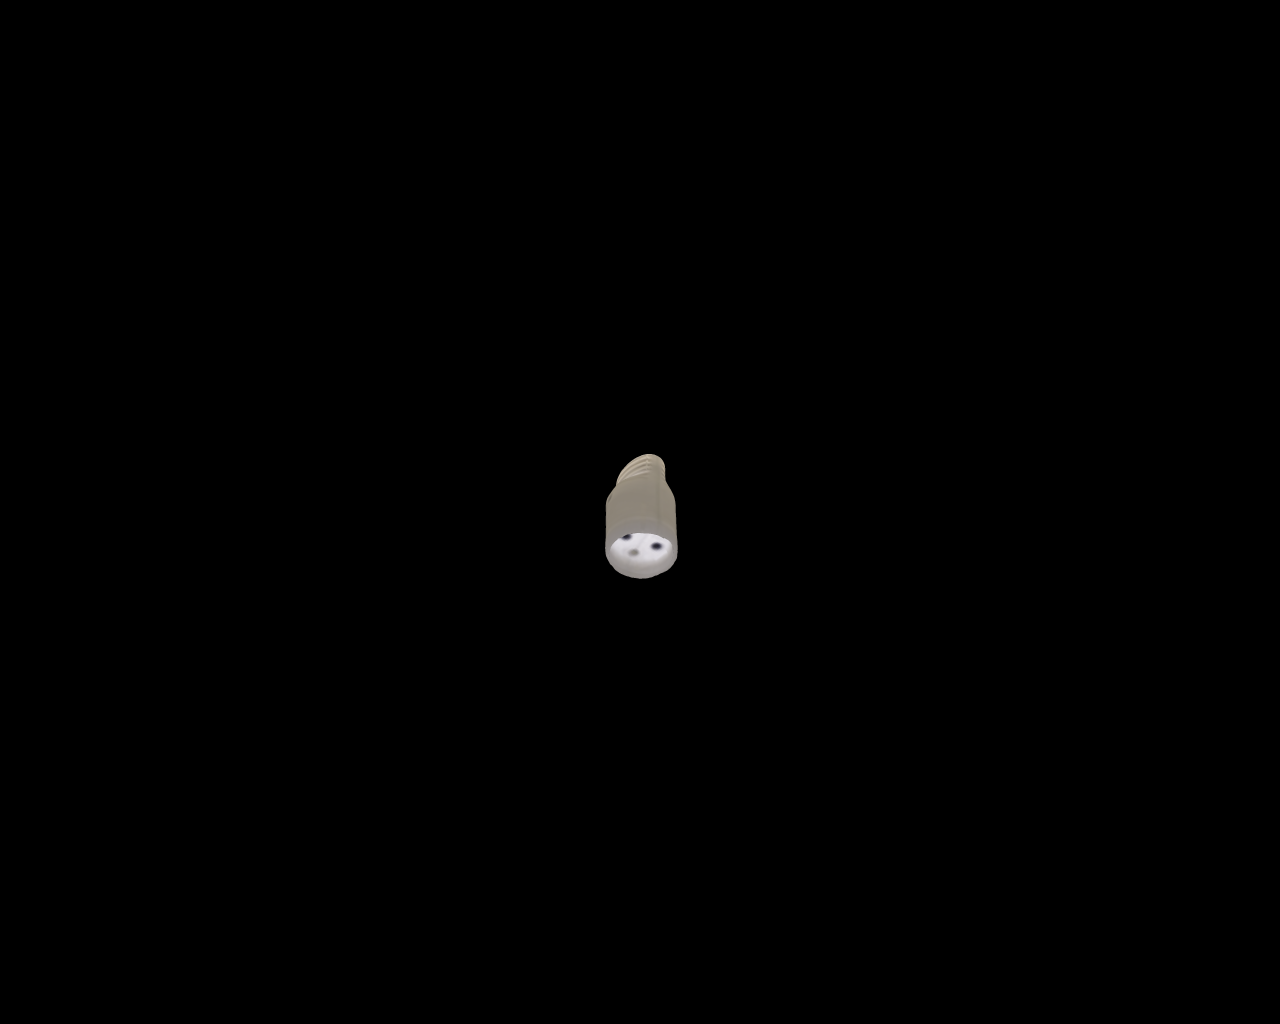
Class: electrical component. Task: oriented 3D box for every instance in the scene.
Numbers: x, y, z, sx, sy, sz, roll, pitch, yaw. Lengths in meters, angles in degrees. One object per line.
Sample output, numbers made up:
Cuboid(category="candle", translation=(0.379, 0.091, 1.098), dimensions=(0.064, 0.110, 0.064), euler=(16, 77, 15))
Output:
Cuboid(category="electrical component", translation=(0.001, -0.003, 0.650), dimensions=(0.043, 0.081, 0.043), euler=(0, -44, 0))
